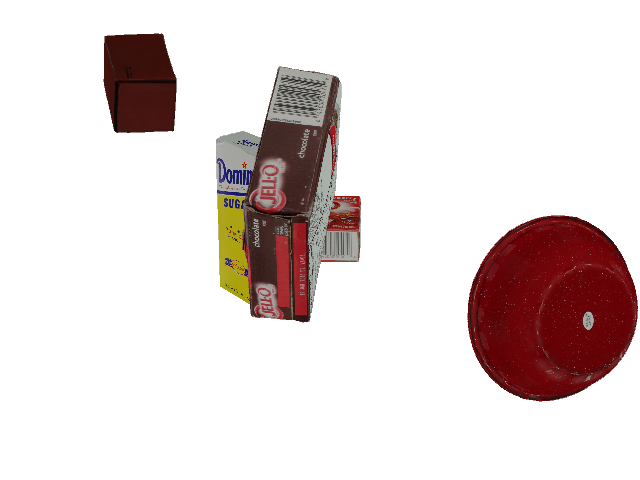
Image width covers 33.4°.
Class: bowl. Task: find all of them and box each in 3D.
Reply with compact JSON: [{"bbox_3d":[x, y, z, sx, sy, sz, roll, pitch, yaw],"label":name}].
[{"bbox_3d":[0.207,0.062,0.889,0.162,0.162,0.055,0,7,-19],"label":"bowl"}]

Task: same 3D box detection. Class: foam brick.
[{"bbox_3d":[-0.155,-0.135,0.909,0.053,0.051,0.078,-4,41,-15],"label":"foam brick"}]

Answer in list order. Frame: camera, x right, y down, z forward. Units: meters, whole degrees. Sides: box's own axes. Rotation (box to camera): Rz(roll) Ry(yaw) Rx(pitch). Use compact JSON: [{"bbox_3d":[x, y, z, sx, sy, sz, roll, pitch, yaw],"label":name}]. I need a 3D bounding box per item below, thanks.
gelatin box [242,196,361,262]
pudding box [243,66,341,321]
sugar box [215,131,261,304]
[{"bbox_3d":[-0.013,-0.011,0.830,0.089,0.030,0.073,1,22,3],"label":"gelatin box"},{"bbox_3d":[-0.015,-0.025,0.589,0.039,0.113,0.090,8,-41,5],"label":"pudding box"},{"bbox_3d":[-0.071,-0.020,1.143,0.048,0.176,0.093,-19,28,-34],"label":"sugar box"}]
